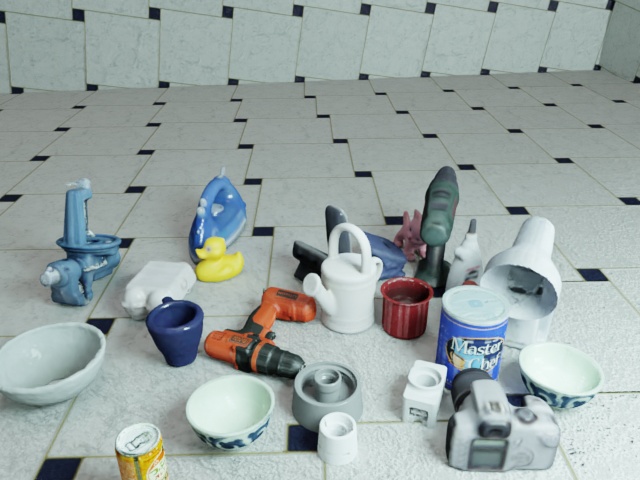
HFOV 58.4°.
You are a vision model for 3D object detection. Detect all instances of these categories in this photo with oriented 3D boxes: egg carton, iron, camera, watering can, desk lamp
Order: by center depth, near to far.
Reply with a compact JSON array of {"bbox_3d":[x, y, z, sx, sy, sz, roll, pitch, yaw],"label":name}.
[{"bbox_3d":[0.241,0.235,0.793,0.143,0.101,0.137,0,28,1],"label":"camera"},{"bbox_3d":[0.344,0.080,0.969,0.117,0.214,0.204,13,30,24],"label":"desk lamp"},{"bbox_3d":[0.047,0.065,1.019,0.100,0.194,0.173,13,30,23],"label":"watering can"},{"bbox_3d":[-0.305,0.095,1.096,0.107,0.069,0.150,4,28,8],"label":"egg carton"},{"bbox_3d":[-0.249,-0.066,1.327,0.118,0.141,0.258,3,28,6],"label":"iron"}]

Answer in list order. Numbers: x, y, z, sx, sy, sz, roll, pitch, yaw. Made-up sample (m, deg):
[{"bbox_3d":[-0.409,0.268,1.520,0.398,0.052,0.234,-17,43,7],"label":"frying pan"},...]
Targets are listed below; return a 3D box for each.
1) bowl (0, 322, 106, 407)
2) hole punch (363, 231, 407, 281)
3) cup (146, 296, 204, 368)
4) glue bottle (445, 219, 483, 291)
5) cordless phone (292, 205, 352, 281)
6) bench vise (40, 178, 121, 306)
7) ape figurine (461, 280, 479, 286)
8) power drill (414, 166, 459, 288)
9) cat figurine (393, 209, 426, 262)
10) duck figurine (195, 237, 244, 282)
[{"bbox_3d":[-0.412,0.202,0.884,0.167,0.075,0.167,0,27,0],"label":"bowl"},{"bbox_3d":[0.126,0.025,1.207,0.101,0.091,0.108,-9,29,-17],"label":"hole punch"},{"bbox_3d":[-0.240,0.155,0.953,0.092,0.095,0.117,-13,30,-24],"label":"cup"},{"bbox_3d":[0.281,0.038,1.092,0.078,0.173,0.037,-17,32,-30],"label":"glue bottle"},{"bbox_3d":[0.011,0.004,1.145,0.147,0.185,0.094,24,36,38],"label":"cordless phone"},{"bbox_3d":[-0.458,0.004,1.107,0.121,0.220,0.207,-3,28,-5],"label":"bench vise"},{"bbox_3d":[0.268,0.116,1.031,0.076,0.092,0.078,8,29,16],"label":"ape figurine"},{"bbox_3d":[0.240,-0.020,1.167,0.075,0.208,0.230,7,28,13],"label":"power drill"},{"bbox_3d":[0.213,-0.020,1.266,0.067,0.118,0.127,-8,29,-15],"label":"cat figurine"},{"bbox_3d":[-0.212,0.034,1.196,0.105,0.086,0.077,-11,29,-19],"label":"duck figurine"}]
